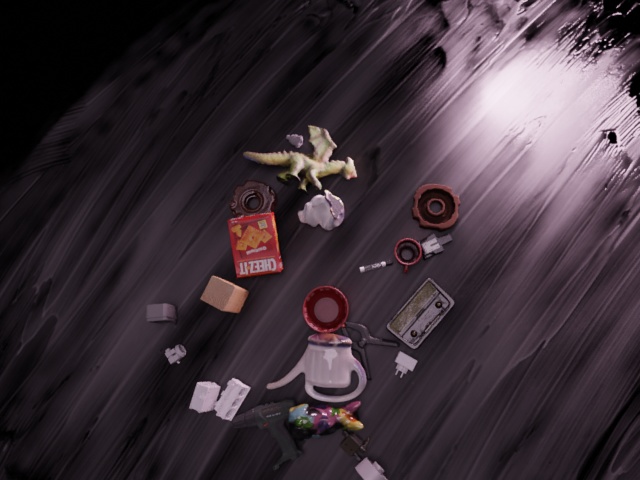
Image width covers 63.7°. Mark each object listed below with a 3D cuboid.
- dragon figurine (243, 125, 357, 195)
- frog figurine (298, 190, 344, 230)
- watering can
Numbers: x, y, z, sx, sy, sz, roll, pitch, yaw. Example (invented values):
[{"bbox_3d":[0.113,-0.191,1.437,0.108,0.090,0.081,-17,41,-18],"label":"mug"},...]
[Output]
[{"bbox_3d":[-0.055,-0.314,1.913,0.410,0.121,0.245,29,75,2],"label":"dragon figurine"},{"bbox_3d":[0.006,-0.094,1.877,0.157,0.124,0.138,-32,84,35],"label":"frog figurine"},{"bbox_3d":[-0.013,0.428,1.746,0.347,0.103,0.226,2,84,14],"label":"watering can"}]
